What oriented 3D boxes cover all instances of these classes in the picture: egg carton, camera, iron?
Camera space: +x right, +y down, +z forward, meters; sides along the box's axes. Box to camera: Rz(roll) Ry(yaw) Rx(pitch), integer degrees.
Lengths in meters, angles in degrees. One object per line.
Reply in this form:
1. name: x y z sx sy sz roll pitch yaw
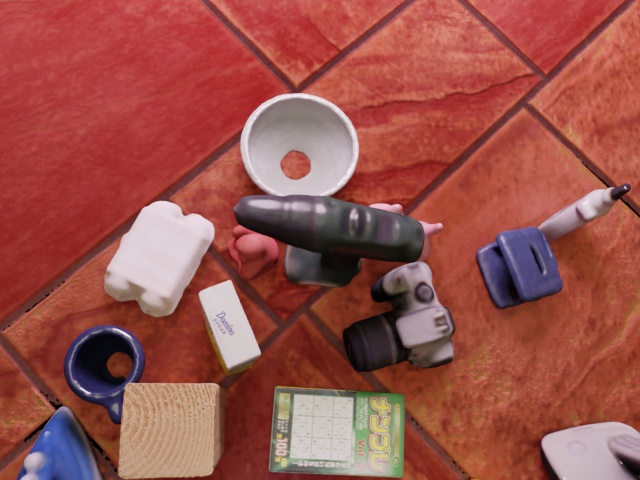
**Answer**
1. egg carton: -0.215 0.023 0.769 0.107 0.069 0.150 25 73 0
2. camera: 0.099 0.112 0.769 0.137 0.100 0.143 -15 77 -11
3. iron: -0.312 0.320 0.637 0.119 0.141 0.258 -3 75 -8

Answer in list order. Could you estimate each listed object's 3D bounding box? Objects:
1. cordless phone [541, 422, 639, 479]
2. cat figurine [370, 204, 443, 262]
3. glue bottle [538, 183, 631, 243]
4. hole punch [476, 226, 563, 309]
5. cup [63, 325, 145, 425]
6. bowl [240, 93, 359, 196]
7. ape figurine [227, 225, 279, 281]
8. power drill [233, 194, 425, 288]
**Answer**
1. cordless phone: 0.379 0.284 0.714 0.148 0.185 0.094 -9 76 -9
2. cat figurine: 0.107 -0.016 0.796 0.128 0.117 0.067 5 74 -6
3. glue bottle: 0.380 -0.044 0.810 0.078 0.173 0.037 -31 80 -14
4. hole punch: 0.294 0.034 0.820 0.101 0.091 0.108 -16 77 -11
5. cup: -0.254 0.169 0.711 0.092 0.095 0.118 -18 78 -12
6. bowl: -0.031 -0.122 0.830 0.167 0.074 0.167 2 74 -7
7. ape figurine: -0.092 0.014 0.776 0.076 0.092 0.078 10 74 -4
8. power drill: 0.007 0.003 0.731 0.229 0.208 0.075 4 74 -6
